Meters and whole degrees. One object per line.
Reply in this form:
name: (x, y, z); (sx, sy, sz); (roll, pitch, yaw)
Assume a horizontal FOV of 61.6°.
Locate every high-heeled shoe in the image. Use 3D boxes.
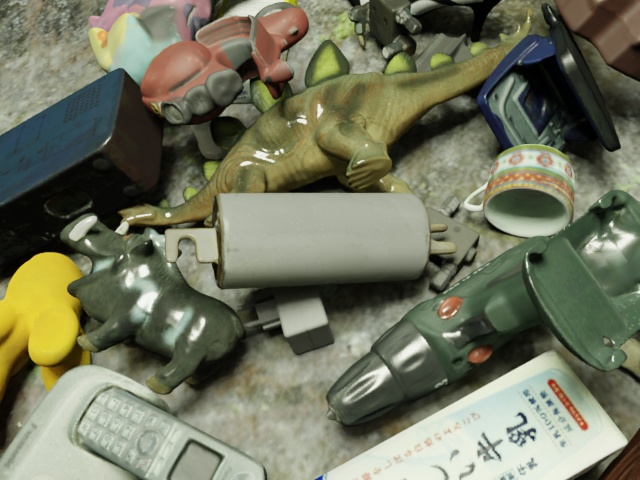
high-heeled shoe: (0.111, -0.321, 0.628); (0.249, 0.145, 0.086); (32, 68, 24)

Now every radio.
radio: (-0.274, -0.069, 0.550); (0.230, 0.073, 0.131); (-26, 48, 12)

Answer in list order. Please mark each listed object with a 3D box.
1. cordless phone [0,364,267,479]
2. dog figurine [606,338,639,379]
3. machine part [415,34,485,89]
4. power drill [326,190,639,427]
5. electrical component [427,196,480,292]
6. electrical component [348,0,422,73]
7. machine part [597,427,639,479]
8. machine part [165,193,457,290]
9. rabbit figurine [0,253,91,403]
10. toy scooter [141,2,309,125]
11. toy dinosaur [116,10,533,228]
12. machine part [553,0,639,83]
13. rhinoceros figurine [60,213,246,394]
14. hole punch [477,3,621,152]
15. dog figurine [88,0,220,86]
cordless phone: (-0.142, 0.191, 0.401); (0.184, 0.088, 0.146); (20, 64, 16)
dog figurine: (0.272, 0.023, 0.363); (0.121, 0.190, 0.172); (-28, 60, -7)
machine part: (0.170, -0.189, 0.602); (0.139, 0.039, 0.084); (35, 66, 28)
power drill: (0.121, 0.058, 0.368); (0.232, 0.207, 0.086); (-29, 75, -21)
electrical component: (0.116, 0.001, 0.504); (0.063, 0.021, 0.094); (30, 67, 25)
electrical component: (0.075, -0.248, 0.625); (0.045, 0.078, 0.102); (-28, 68, -7)
machine part: (0.184, 0.165, 0.308); (0.179, 0.179, 0.056); (-43, 58, -16)
machine part: (-0.001, -0.001, 0.440); (0.243, 0.079, 0.079); (-2, 56, -15)
rabbit figurine: (-0.279, 0.078, 0.479); (0.163, 0.121, 0.173); (24, 47, 19)
toy scooter: (-0.085, -0.158, 0.508); (0.184, 0.075, 0.135); (-29, 41, 2)
toy dinosaur: (0.020, -0.111, 0.540); (0.472, 0.105, 0.199); (-19, 57, 0)
machine part: (0.322, -0.243, 0.523); (0.201, 0.087, 0.201); (10, 55, -23)
rhinoceros figurine: (-0.154, 0.048, 0.466); (0.190, 0.073, 0.112); (33, 95, 17)
hole punch: (0.217, -0.131, 0.511); (0.092, 0.142, 0.116); (-28, 23, 38)
dog figurine: (-0.156, -0.273, 0.623); (0.219, 0.108, 0.192); (-40, 43, 9)
